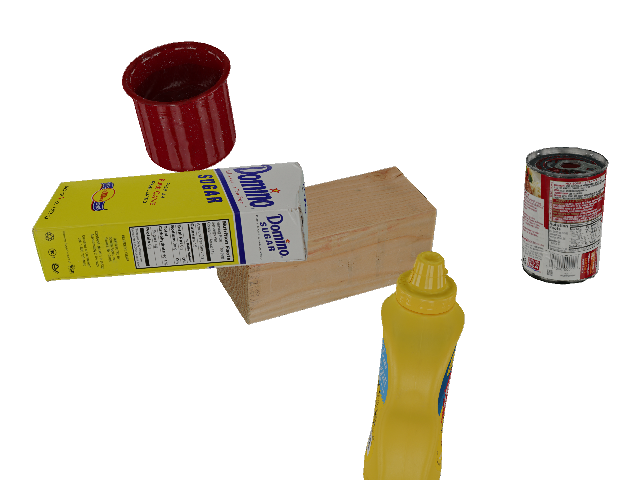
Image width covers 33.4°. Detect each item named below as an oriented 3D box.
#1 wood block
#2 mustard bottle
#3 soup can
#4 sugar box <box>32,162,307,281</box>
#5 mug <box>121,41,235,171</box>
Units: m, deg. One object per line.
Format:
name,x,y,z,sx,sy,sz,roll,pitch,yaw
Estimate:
wood block,0.004,0.003,1.096,0.205,0.090,0.091,-14,39,-22
mustard bottle,0.067,0.094,0.757,0.058,0.192,0.096,8,29,7
soup can,0.209,-0.021,0.919,0.068,0.102,0.068,-2,24,1
sugar box,-0.097,-0.015,0.729,0.176,0.048,0.093,-7,24,2
mug,-0.122,-0.122,0.940,0.093,0.081,0.117,-16,44,-9
